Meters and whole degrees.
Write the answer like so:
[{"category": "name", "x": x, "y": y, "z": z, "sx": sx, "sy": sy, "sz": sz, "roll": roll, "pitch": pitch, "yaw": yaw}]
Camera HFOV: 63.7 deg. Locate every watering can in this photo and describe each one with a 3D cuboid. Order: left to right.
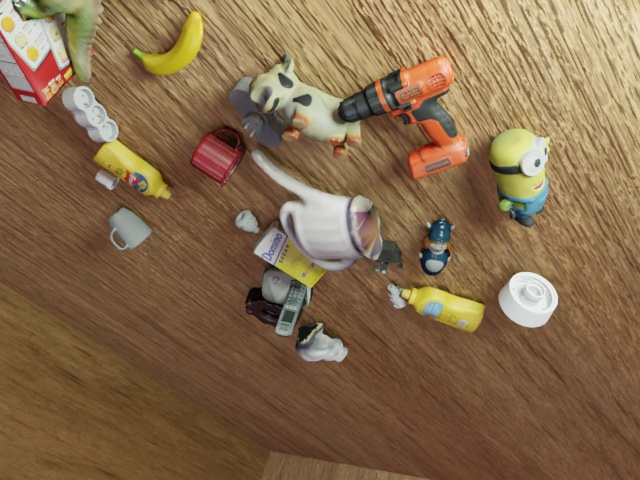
[{"category": "watering can", "x": 0.003, "y": -0.054, "z": 1.079, "sx": 0.224, "sy": 0.106, "sz": 0.341, "roll": -2, "pitch": 133, "yaw": 31}]

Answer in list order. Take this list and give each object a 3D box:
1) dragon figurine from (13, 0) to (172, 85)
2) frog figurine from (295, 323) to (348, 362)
[{"category": "dragon figurine", "x": -0.345, "y": -0.408, "z": 0.798, "sx": 0.243, "sy": 0.125, "sz": 0.401, "roll": 7, "pitch": 145, "yaw": 9}, {"category": "frog figurine", "x": 0.004, "y": 0.348, "z": 1.633, "sx": 0.136, "sy": 0.125, "sz": 0.158, "roll": -31, "pitch": 109, "yaw": 29}]
